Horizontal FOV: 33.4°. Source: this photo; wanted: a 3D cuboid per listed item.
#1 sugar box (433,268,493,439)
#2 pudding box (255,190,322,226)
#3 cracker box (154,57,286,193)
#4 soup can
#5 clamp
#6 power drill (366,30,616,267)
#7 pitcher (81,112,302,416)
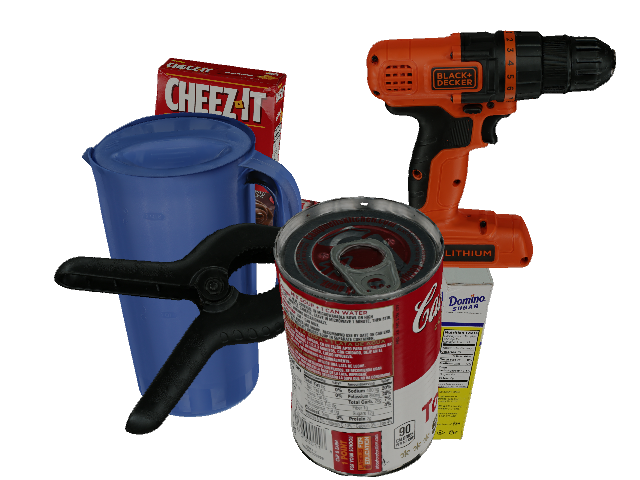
[{"bbox_3d":[0.111,0.081,0.941,0.048,0.176,0.093,-1,34,-4],"label":"sugar box"},{"bbox_3d":[-0.043,-0.013,1.135,0.090,0.039,0.113,10,25,6],"label":"pudding box"},{"bbox_3d":[-0.140,-0.126,1.442,0.164,0.214,0.072,9,23,5],"label":"cracker box"},{"bbox_3d":[0.017,0.042,0.452,0.068,0.102,0.068,-2,36,1],"label":"soup can"},{"bbox_3d":[-0.078,0.030,0.671,0.171,0.120,0.039,-32,-12,-23],"label":"clamp"},{"bbox_3d":[0.131,-0.071,0.831,0.184,0.188,0.057,1,26,8],"label":"power drill"},{"bbox_3d":[-0.103,0.025,0.894,0.144,0.243,0.149,-15,30,-21],"label":"pitcher"}]
